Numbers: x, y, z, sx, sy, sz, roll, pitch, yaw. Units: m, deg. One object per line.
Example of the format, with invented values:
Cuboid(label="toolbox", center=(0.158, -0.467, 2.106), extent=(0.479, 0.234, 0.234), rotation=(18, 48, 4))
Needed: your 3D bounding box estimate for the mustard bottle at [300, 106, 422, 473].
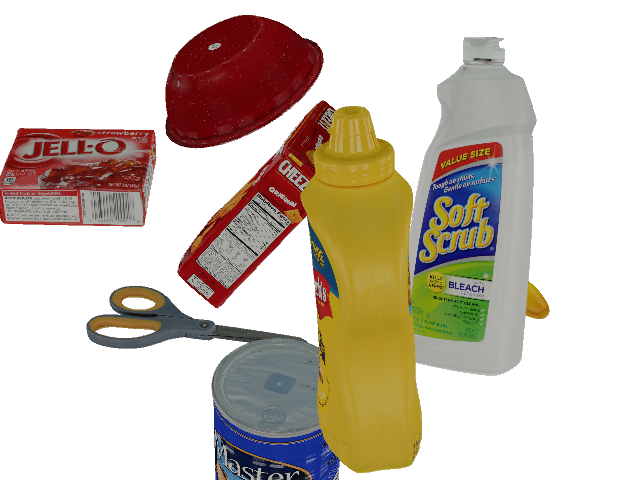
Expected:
Cuboid(label="mustard bottle", center=(0.022, 0.022, 0.572), extent=(0.058, 0.192, 0.096), rotation=(-6, 26, -3))

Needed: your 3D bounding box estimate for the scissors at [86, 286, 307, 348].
Cuboid(label="scissors", center=(-0.118, 0.073, 1.010), extent=(0.201, 0.016, 0.096), rotation=(-1, 33, -9))

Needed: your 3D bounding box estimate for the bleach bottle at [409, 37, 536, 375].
Cuboid(label="bleach bottle", center=(0.112, -0.028, 0.819), extent=(0.103, 0.251, 0.068), rotation=(8, 13, 31))

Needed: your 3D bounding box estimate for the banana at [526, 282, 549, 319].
Cuboid(label="banana", center=(0.146, 0.041, 1.109), extent=(0.198, 0.037, 0.069), rotation=(9, 49, 24))

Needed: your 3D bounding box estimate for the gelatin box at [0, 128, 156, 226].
Cuboid(label="gelatin box", center=(-0.150, -0.041, 0.663), extent=(0.089, 0.030, 0.073), rotation=(1, 35, -2))

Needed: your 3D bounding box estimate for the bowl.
Cuboid(label="bowl", center=(-0.081, -0.155, 0.963), extent=(0.162, 0.055, 0.162), rotation=(-20, 35, 15))

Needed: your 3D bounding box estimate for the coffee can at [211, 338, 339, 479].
Cuboid(label="coffee can", center=(-0.034, 0.163, 0.847), extent=(0.103, 0.140, 0.103), rotation=(2, 36, -1))

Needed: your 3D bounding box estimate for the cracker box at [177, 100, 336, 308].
Cuboid(label="cracker box", center=(-0.058, -0.044, 1.213), extent=(0.214, 0.072, 0.164), rotation=(-46, 8, 28))
